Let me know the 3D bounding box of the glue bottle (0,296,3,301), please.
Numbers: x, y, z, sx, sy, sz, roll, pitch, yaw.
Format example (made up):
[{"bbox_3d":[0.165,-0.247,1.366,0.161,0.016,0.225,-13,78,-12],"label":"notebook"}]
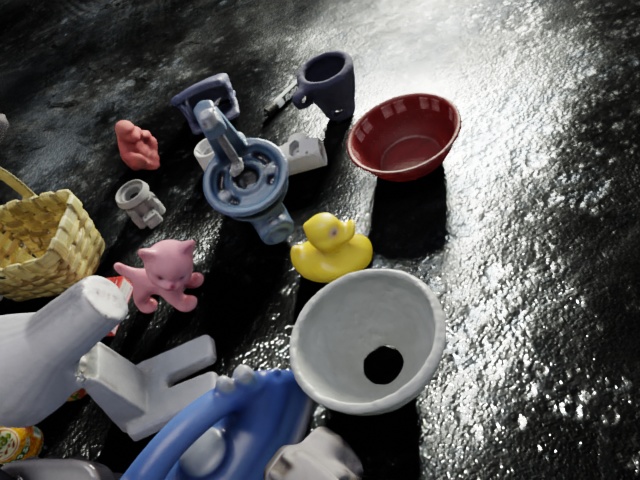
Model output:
[{"bbox_3d":[-0.580,0.062,0.881,0.037,0.174,0.078,21,64,37],"label":"glue bottle"}]

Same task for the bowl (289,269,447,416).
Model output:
[{"bbox_3d":[0.056,0.117,0.609,0.167,0.075,0.167,-13,48,15],"label":"bowl"}]

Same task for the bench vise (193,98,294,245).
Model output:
[{"bbox_3d":[-0.129,-0.112,0.786,0.121,0.220,0.206,-43,48,-13],"label":"bench vise"}]

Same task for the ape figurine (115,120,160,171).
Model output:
[{"bbox_3d":[-0.329,-0.172,1.018,0.075,0.092,0.078,8,56,30],"label":"ape figurine"}]

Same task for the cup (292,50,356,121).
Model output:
[{"bbox_3d":[0.012,-0.227,0.903,0.091,0.095,0.118,29,69,39],"label":"cup"}]

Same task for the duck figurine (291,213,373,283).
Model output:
[{"bbox_3d":[0.007,0.003,0.720,0.104,0.086,0.077,-12,49,16],"label":"duck figurine"}]

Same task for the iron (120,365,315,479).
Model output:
[{"bbox_3d":[-0.110,0.204,0.566,0.118,0.142,0.259,26,66,38],"label":"iron"}]

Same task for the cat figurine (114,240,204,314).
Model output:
[{"bbox_3d":[-0.215,0.041,0.768,0.127,0.118,0.067,-6,50,20],"label":"cat figurine"}]

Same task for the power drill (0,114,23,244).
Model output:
[{"bbox_3d":[-0.556,-0.070,0.957,0.230,0.209,0.075,-45,48,-15],"label":"power drill"}]

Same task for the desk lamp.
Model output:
[{"bbox_3d":[-0.250,0.135,0.640,0.203,0.214,0.117,-26,46,3],"label":"desk lamp"}]

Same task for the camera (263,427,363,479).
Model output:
[{"bbox_3d":[0.007,0.254,0.499,0.136,0.101,0.143,23,65,37],"label":"camera"}]

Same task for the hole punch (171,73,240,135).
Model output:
[{"bbox_3d":[-0.212,-0.261,1.038,0.108,0.091,0.101,-23,47,5],"label":"hole punch"}]

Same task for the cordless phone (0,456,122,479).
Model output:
[{"bbox_3d":[-0.299,0.256,0.580,0.147,0.185,0.094,-11,49,17],"label":"cordless phone"}]
